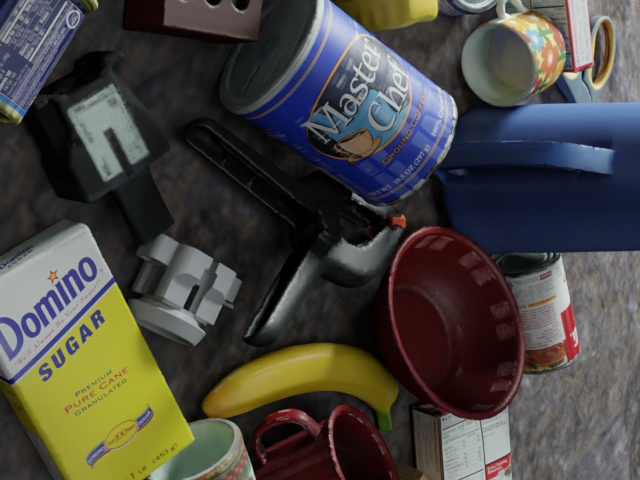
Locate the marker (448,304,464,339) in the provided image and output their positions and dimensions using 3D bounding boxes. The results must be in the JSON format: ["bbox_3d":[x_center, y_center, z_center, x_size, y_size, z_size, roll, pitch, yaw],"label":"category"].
[{"bbox_3d":[0.116,0.079,0.934,0.020,0.020,0.121,22,84,-38],"label":"marker"}]

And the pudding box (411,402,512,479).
[{"bbox_3d":[0.127,0.190,0.949,0.089,0.039,0.113,-14,104,-36],"label":"pudding box"}]

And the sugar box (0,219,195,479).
[{"bbox_3d":[-0.160,0.085,0.701,0.093,0.048,0.176,-36,119,-27],"label":"sugar box"}]

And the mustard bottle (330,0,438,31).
[{"bbox_3d":[0.031,-0.249,0.767,0.058,0.096,0.191,-19,109,-34],"label":"mustard bottle"}]

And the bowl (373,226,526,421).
[{"bbox_3d":[0.096,0.073,0.873,0.161,0.055,0.162,20,59,-37],"label":"bowl"}]

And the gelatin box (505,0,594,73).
[{"bbox_3d":[0.195,-0.189,0.919,0.030,0.073,0.089,-24,111,-33],"label":"gelatin box"}]

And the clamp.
[{"bbox_3d":[-0.005,0.001,0.784,0.209,0.036,0.164,8,64,-48],"label":"clamp"}]

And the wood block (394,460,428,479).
[{"bbox_3d":[0.076,0.280,0.890,0.090,0.090,0.206,-47,122,-23],"label":"wood block"}]

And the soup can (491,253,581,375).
[{"bbox_3d":[0.191,0.060,0.959,0.068,0.069,0.102,-29,113,-32],"label":"soup can"}]

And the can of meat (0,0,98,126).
[{"bbox_3d":[-0.187,-0.117,0.614,0.057,0.102,0.084,36,77,-37],"label":"can of meat"}]

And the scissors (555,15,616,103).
[{"bbox_3d":[0.234,-0.117,0.998,0.096,0.016,0.202,15,88,-37],"label":"scissors"}]

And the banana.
[{"bbox_3d":[-0.002,0.114,0.835,0.197,0.037,0.069,13,87,-39],"label":"banana"}]

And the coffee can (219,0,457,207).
[{"bbox_3d":[0.014,-0.101,0.763,0.140,0.103,0.103,32,77,-30],"label":"coffee can"}]

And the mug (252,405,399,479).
[{"bbox_3d":[-0.005,0.174,0.798,0.117,0.082,0.093,50,25,-23],"label":"mug"}]

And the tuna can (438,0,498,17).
[{"bbox_3d":[0.116,-0.228,0.877,0.085,0.034,0.086,-7,101,-37],"label":"tuna can"}]

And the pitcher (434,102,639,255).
[{"bbox_3d":[0.218,-0.051,0.850,0.149,0.243,0.145,-43,117,-32],"label":"pitcher"}]

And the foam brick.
[{"bbox_3d":[-0.085,-0.163,0.717,0.078,0.051,0.053,1,96,-38],"label":"foam brick"}]
